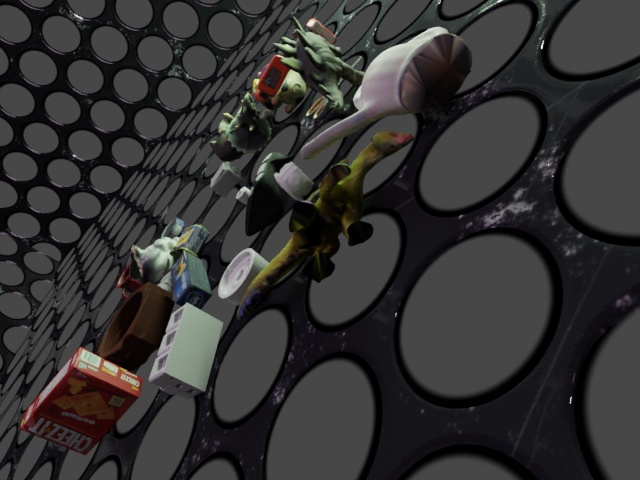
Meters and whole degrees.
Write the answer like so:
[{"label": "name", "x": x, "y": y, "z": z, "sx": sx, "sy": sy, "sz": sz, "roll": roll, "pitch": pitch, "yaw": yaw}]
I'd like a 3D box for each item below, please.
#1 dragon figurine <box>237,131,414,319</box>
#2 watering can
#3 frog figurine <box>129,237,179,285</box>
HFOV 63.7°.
[{"label": "dragon figurine", "x": 0.003, "y": -0.046, "z": 0.908, "sx": 0.406, "sy": 0.121, "sz": 0.247, "roll": -42, "pitch": 12, "yaw": 18}, {"label": "watering can", "x": 0.123, "y": -0.257, "z": 0.908, "sx": 0.350, "sy": 0.102, "sz": 0.226, "roll": -48, "pitch": 26, "yaw": -9}, {"label": "frog figurine", "x": -0.445, "y": 0.061, "z": 1.457, "sx": 0.123, "sy": 0.161, "sz": 0.135, "roll": 22, "pitch": 118, "yaw": 46}]
